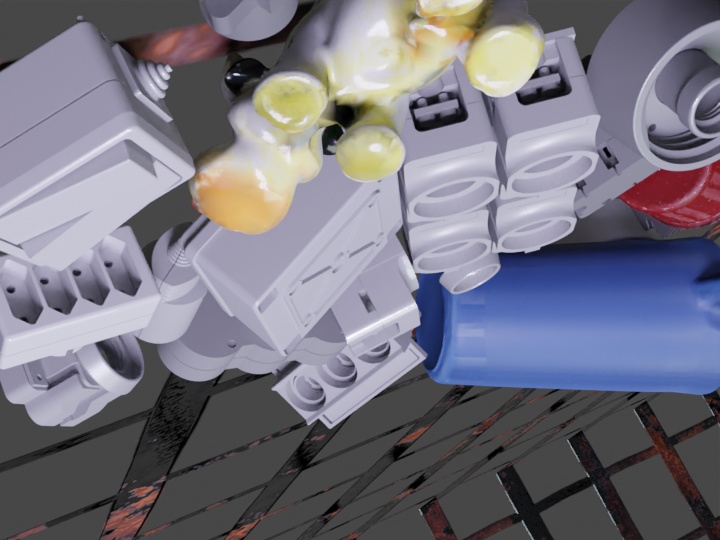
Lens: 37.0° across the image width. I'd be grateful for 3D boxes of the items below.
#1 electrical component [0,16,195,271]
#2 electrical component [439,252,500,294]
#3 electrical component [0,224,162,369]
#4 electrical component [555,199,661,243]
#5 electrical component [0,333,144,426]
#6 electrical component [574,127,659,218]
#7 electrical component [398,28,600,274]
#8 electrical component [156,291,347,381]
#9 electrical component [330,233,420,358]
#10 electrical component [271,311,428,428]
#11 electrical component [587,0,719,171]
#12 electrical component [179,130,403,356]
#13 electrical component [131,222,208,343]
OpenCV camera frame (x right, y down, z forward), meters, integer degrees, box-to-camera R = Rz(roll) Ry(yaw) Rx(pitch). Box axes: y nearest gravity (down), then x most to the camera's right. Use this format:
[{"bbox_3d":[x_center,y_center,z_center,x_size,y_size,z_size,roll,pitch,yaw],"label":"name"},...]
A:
[{"bbox_3d":[-0.112,-0.048,0.427,0.096,0.061,0.062,-30,162,6],"label":"electrical component"},{"bbox_3d":[0.073,-0.016,0.796,0.048,0.055,0.066,-38,160,28],"label":"electrical component"},{"bbox_3d":[-0.160,0.022,0.575,0.083,0.047,0.075,-17,160,-31],"label":"electrical component"},{"bbox_3d":[0.217,-0.019,0.976,0.108,0.060,0.108,-9,144,-6],"label":"electrical component"},{"bbox_3d":[-0.168,0.057,0.644,0.057,0.058,0.078,-29,162,14],"label":"electrical component"},{"bbox_3d":[0.172,-0.086,0.748,0.089,0.055,0.050,-35,161,21],"label":"electrical component"},{"bbox_3d":[0.074,-0.058,0.639,0.105,0.060,0.186,-14,162,0],"label":"electrical component"},{"bbox_3d":[-0.059,0.031,0.713,0.138,0.052,0.073,-5,153,-30],"label":"electrical component"},{"bbox_3d":[0.000,0.000,0.678,0.056,0.089,0.050,-27,162,-3],"label":"electrical component"},{"bbox_3d":[-0.009,0.066,0.880,0.121,0.078,0.063,-40,-172,34],"label":"electrical component"},{"bbox_3d":[0.196,-0.109,0.635,0.108,0.060,0.108,-12,129,-15],"label":"electrical component"},{"bbox_3d":[-0.032,-0.020,0.576,0.108,0.056,0.108,-48,165,-11],"label":"electrical component"},{"bbox_3d":[-0.108,0.005,0.611,0.043,0.043,0.081,-17,159,-31],"label":"electrical component"}]
